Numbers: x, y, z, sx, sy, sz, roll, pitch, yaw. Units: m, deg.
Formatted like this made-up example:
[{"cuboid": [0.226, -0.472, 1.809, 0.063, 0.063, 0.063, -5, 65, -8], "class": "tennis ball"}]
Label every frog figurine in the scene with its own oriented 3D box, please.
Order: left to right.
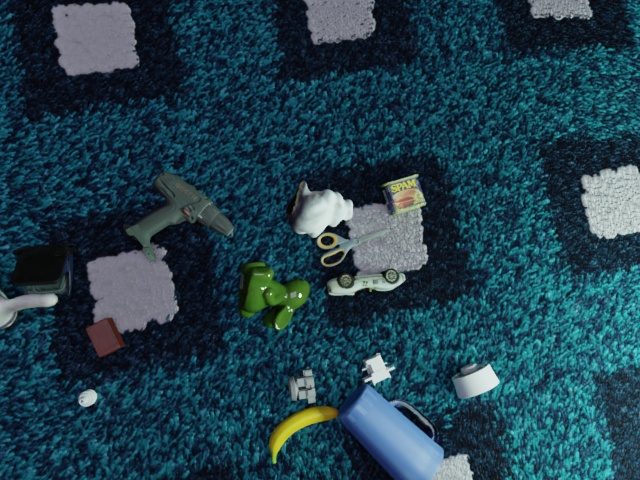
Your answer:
[{"cuboid": [0.004, -0.065, 1.297, 0.159, 0.125, 0.135, 19, 113, -13], "class": "frog figurine"}]

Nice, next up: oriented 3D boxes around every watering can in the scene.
[{"cuboid": [-0.726, 0.138, 1.116, 0.347, 0.220, 0.106, 9, 63, -5], "class": "watering can"}]
